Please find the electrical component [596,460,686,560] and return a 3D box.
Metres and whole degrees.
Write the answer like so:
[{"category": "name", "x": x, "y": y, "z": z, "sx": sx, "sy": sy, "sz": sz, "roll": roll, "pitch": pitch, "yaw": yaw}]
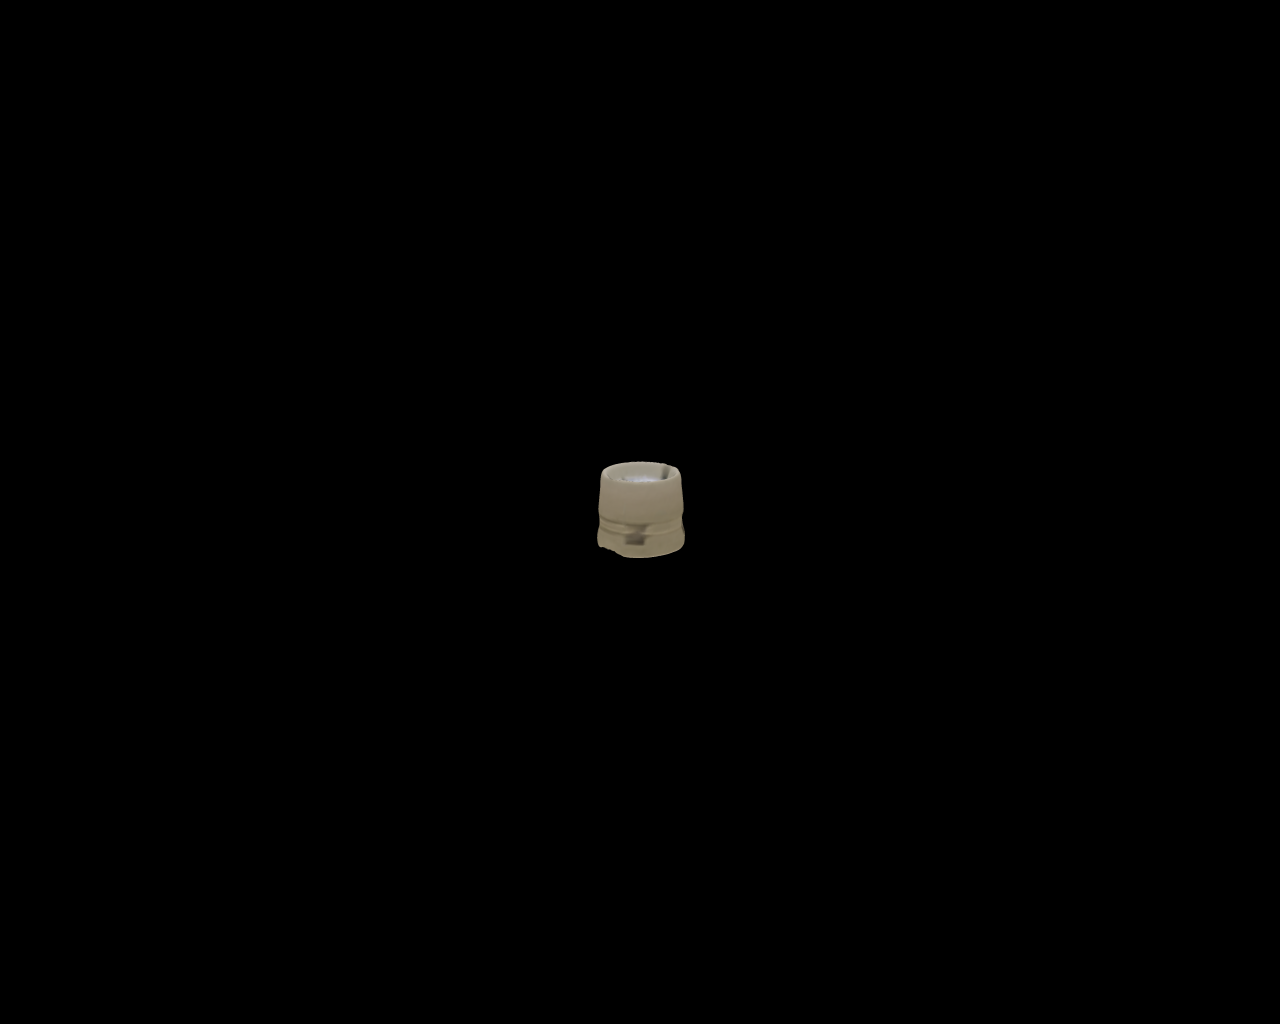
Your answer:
[{"category": "electrical component", "x": 0.001, "y": -0.003, "z": 0.650, "sx": 0.055, "sy": 0.047, "sz": 0.055, "roll": 0, "pitch": 18, "yaw": 0}]
